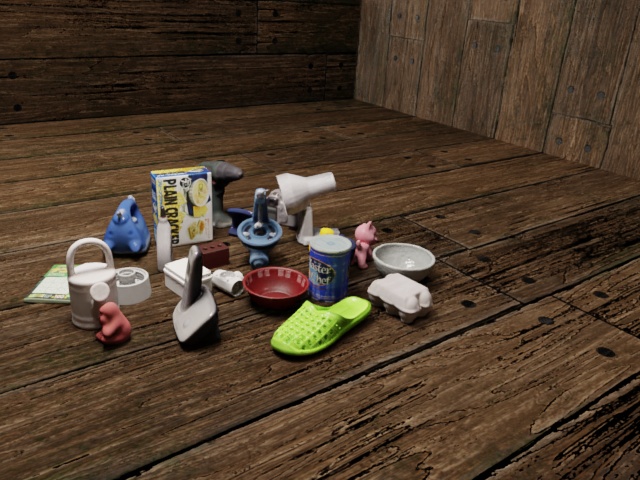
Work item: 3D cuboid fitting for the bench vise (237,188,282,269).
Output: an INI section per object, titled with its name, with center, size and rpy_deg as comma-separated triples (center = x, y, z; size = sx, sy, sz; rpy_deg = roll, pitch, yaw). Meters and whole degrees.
[bench vise]
center = -0.175, -0.053, 1.570
size = 0.122, 0.220, 0.206
rpy_deg = -7, 26, -22

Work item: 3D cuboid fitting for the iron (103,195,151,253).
[iron]
center = -0.542, -0.055, 1.619
size = 0.119, 0.141, 0.258
rpy_deg = 0, 24, -8

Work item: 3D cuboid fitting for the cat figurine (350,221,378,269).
[cat figurine]
center = 0.123, 0.004, 1.612
size = 0.067, 0.118, 0.128
rpy_deg = 12, 25, 18

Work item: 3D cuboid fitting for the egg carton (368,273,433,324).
[egg carton]
center = 0.194, 0.138, 1.380
size = 0.107, 0.069, 0.149
rpy_deg = -18, 32, -40

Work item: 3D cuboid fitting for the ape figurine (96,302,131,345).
[ape figurine]
center = -0.433, 0.170, 1.188
size = 0.076, 0.092, 0.077
rpy_deg = 2, 24, -4

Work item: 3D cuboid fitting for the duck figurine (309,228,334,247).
[duck figurine]
center = 0.015, 0.006, 1.631
size = 0.078, 0.086, 0.104
rpy_deg = -19, 33, -41

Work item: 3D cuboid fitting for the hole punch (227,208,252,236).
[hole punch]
center = -0.222, -0.064, 1.748
size = 0.108, 0.091, 0.101
rpy_deg = 11, 25, 16

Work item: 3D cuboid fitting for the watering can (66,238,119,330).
[watering can]
center = -0.487, 0.089, 1.236
size = 0.172, 0.194, 0.101
rpy_deg = 20, 29, 33

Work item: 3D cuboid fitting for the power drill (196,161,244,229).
[power drill]
center = -0.310, -0.149, 1.781
size = 0.076, 0.208, 0.228
rpy_deg = -18, 32, -40

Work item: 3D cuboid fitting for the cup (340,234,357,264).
[cup]
center = 0.051, 0.042, 1.543
size = 0.091, 0.095, 0.118
rpy_deg = 5, 24, 4

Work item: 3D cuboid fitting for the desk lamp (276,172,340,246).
[desk lamp]
center = -0.031, -0.098, 1.701
size = 0.203, 0.214, 0.117
rpy_deg = -1, 24, -11

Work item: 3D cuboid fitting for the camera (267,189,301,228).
[camera]
center = -0.111, -0.117, 1.871
size = 0.142, 0.101, 0.137
rpy_deg = 12, 25, 18

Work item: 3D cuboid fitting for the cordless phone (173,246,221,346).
[cordless phone]
center = -0.265, 0.117, 1.218
size = 0.094, 0.185, 0.147
rpy_deg = -7, 26, -23

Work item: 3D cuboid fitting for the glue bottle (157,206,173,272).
[glue bottle]
center = -0.405, -0.007, 1.492
size = 0.037, 0.173, 0.078
rpy_deg = -1, 24, -9

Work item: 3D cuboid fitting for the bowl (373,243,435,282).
[bowl]
center = 0.220, 0.073, 1.524
size = 0.167, 0.075, 0.167
rpy_deg = 3, 24, -1
